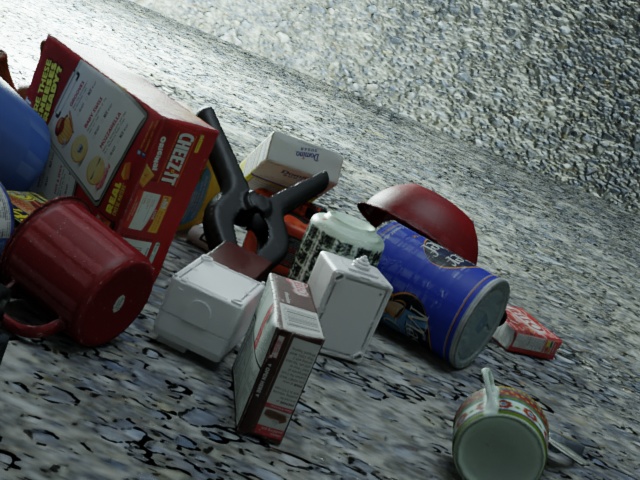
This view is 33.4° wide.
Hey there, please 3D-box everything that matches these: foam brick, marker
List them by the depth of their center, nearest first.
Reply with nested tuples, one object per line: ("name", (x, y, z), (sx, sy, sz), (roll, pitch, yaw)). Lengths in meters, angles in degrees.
("foam brick", (-0.083, 0.040, 0.972), (0.051, 0.053, 0.078), (24, 15, 5))
("marker", (-0.087, 0.019, 1.109), (0.121, 0.020, 0.020), (30, 16, 24))

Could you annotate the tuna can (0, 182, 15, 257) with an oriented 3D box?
("tuna can", (-0.273, -0.013, 0.808), (0.086, 0.086, 0.033), (29, 14, 23))

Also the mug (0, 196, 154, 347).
("mug", (-0.187, 0.032, 0.796), (0.082, 0.093, 0.117), (34, 48, 22))

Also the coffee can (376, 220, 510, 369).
("coffee can", (0.111, 0.055, 1.110), (0.140, 0.103, 0.102), (30, 16, 27))

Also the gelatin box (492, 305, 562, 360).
("gelatin box", (0.231, 0.104, 1.263), (0.073, 0.030, 0.089), (14, 17, -30))

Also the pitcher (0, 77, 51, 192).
("pitcher", (-0.333, -0.114, 0.877), (0.145, 0.149, 0.242), (1, -26, 30))

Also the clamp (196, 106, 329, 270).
("clamp", (-0.078, -0.039, 1.087), (0.164, 0.036, 0.210), (32, 44, -15))

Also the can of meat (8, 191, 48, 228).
("can of meat", (-0.246, -0.003, 0.873), (0.102, 0.057, 0.083), (30, 13, 26))

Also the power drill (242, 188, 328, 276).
("power drill", (-0.008, 0.002, 1.223), (0.184, 0.057, 0.187), (19, 11, 1))

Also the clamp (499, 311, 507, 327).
("clamp", (0.126, 0.059, 1.254), (0.120, 0.039, 0.172), (12, 10, -33))

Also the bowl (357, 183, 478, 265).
("bowl", (0.123, -0.017, 1.216), (0.162, 0.055, 0.162), (33, -7, 5))

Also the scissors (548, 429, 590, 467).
("scissors", (0.211, 0.178, 0.910), (0.096, 0.016, 0.202), (27, -1, -17))

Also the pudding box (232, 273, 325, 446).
("pudding box", (-0.034, 0.086, 0.804), (0.039, 0.090, 0.113), (19, 15, -10))

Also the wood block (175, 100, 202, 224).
("wood block", (-0.188, -0.104, 1.260), (0.090, 0.091, 0.206), (15, 16, -24))

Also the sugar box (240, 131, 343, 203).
("sugar box", (-0.045, -0.078, 1.309), (0.093, 0.048, 0.176), (19, -19, -16))

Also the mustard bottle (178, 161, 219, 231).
("mustard bottle", (-0.162, -0.058, 1.118), (0.191, 0.096, 0.058), (9, 18, -43))

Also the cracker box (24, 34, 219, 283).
("cracker box", (-0.201, -0.072, 0.973), (0.071, 0.164, 0.214), (11, 19, -46))
